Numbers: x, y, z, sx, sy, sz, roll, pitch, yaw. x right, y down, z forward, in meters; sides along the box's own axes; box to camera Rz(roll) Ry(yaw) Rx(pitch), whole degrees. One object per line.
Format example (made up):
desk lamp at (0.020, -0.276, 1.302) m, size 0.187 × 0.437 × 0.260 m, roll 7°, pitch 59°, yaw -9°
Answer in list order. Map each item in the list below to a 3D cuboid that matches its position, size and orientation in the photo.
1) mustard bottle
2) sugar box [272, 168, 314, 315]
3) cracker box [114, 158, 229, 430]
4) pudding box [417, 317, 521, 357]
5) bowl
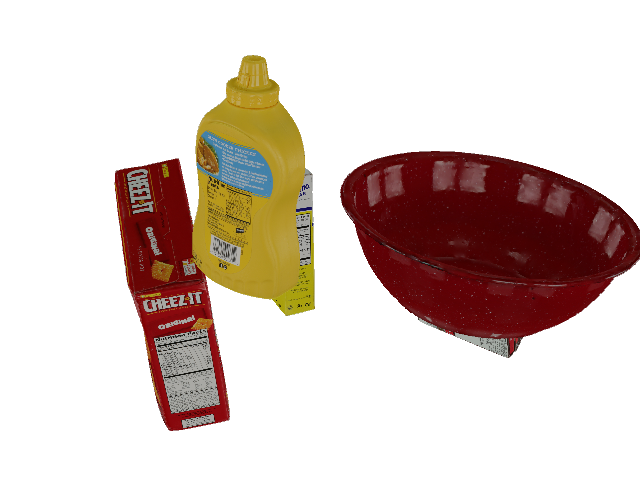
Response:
mustard bottle at (-0.057, -0.054, 0.852) m, size 0.096 × 0.192 × 0.058 m, roll 24°, pitch 34°, yaw 32°
sugar box at (-0.042, -0.009, 1.279) m, size 0.048 × 0.176 × 0.093 m, roll -13°, pitch 25°, yaw -19°
cracker box at (-0.144, 0.056, 1.030) m, size 0.072 × 0.164 × 0.214 m, roll -12°, pitch -43°, yaw -8°
pudding box at (0.152, 0.065, 1.098) m, size 0.114 × 0.039 × 0.090 m, roll 20°, pitch -33°, yaw 26°
bowl at (0.087, 0.007, 0.579) m, size 0.162 × 0.055 × 0.162 m, roll 6°, pitch 26°, yaw -3°
